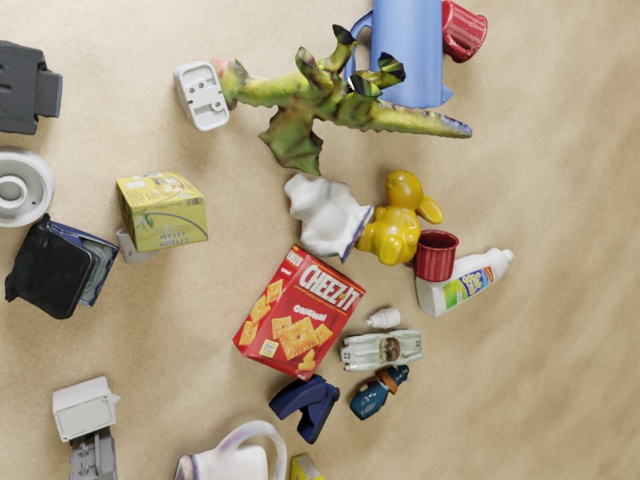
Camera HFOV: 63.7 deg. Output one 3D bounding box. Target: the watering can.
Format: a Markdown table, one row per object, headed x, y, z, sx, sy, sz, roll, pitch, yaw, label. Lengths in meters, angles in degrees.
| x | y | z | sx | sy | sz | roll | pitch | yaw | label |
| --- | --- | --- | --- | --- | --- | --- | --- | --- | --- |
| -0.176 | 0.508 | 0.993 | 0.224 | 0.105 | 0.344 | 2 | 106 | -28 | watering can |

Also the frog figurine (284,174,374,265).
| x | y | z | sx | sy | sz | roll | pitch | yaw | label |
| --- | --- | --- | --- | --- | --- | --- | --- | --- | --- |
| 0.003 | -0.047 | 0.924 | 0.160 | 0.124 | 0.136 | 31 | 105 | 4 | frog figurine |

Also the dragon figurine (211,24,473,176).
| x | y | z | sx | sy | sz | roll | pitch | yaw | label |
| --- | --- | --- | --- | --- | --- | --- | --- | --- | --- |
| 0.018 | -0.193 | 0.831 | 0.408 | 0.125 | 0.238 | 27 | 138 | -20 | dragon figurine |
